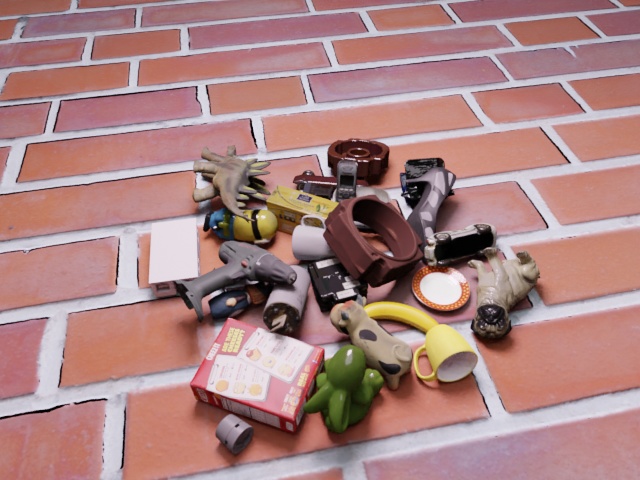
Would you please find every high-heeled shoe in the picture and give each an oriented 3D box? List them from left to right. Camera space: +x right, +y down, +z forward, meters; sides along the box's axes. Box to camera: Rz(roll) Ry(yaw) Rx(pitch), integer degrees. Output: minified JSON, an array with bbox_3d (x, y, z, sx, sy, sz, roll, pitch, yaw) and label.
[{"bbox_3d":[0.290,-0.063,1.329,0.145,0.086,0.248,-3,75,-18],"label":"high-heeled shoe"}]

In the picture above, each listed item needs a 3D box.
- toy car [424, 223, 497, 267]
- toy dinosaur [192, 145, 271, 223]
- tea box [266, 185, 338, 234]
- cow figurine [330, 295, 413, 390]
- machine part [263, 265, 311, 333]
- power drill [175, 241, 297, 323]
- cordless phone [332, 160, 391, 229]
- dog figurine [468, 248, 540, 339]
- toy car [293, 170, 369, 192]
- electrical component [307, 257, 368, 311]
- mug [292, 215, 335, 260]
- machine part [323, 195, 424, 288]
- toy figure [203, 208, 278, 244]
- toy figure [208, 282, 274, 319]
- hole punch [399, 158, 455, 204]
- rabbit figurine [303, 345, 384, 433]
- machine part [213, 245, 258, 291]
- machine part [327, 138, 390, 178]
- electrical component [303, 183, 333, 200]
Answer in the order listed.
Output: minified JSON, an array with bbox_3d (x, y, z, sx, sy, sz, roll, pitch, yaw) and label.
[{"bbox_3d":[0.331,0.010,1.264,0.202,0.073,0.056,-13,22,-21],"label":"toy car"},{"bbox_3d":[-0.224,-0.154,1.373,0.199,0.104,0.472,0,31,-4],"label":"toy dinosaur"},{"bbox_3d":[-0.042,-0.061,1.328,0.170,0.098,0.068,18,50,14],"label":"tea box"},{"bbox_3d":[0.098,0.194,1.071,0.195,0.127,0.085,35,53,25],"label":"cow figurine"},{"bbox_3d":[-0.066,0.121,1.132,0.079,0.079,0.243,5,22,5],"label":"machine part"},{"bbox_3d":[-0.185,0.081,1.121,0.207,0.085,0.232,-36,36,-20],"label":"power drill"},{"bbox_3d":[0.104,-0.119,1.323,0.147,0.184,0.089,5,43,5],"label":"cordless phone"},{"bbox_3d":[0.410,0.129,1.166,0.172,0.121,0.190,3,65,-1],"label":"dog figurine"},{"bbox_3d":[0.029,-0.144,1.435,0.202,0.053,0.089,4,32,5],"label":"toy car"},{"bbox_3d":[0.042,0.102,1.204,0.115,0.058,0.134,-14,49,-10],"label":"electrical component"},{"bbox_3d":[-0.003,-0.004,1.259,0.107,0.109,0.081,4,10,18],"label":"mug"},{"bbox_3d":[0.123,-0.004,1.217,0.201,0.087,0.201,-15,63,-46],"label":"machine part"},{"bbox_3d":[-0.193,-0.038,1.312,0.180,0.089,0.082,11,51,8],"label":"toy figure"},{"bbox_3d":[-0.168,0.126,1.180,0.154,0.057,0.064,-20,27,-14],"label":"toy figure"},{"bbox_3d":[0.274,-0.149,1.430,0.142,0.092,0.115,-2,77,-5],"label":"hole punch"},{"bbox_3d":[0.035,0.262,0.978,0.121,0.170,0.159,24,51,22],"label":"rabbit figurine"},{"bbox_3d":[-0.185,0.063,1.256,0.139,0.039,0.084,-31,62,-28],"label":"machine part"},{"bbox_3d":[0.105,-0.227,1.484,0.179,0.056,0.179,1,30,-1],"label":"machine part"},{"bbox_3d":[-0.026,-0.105,1.387,0.119,0.074,0.048,6,49,9],"label":"electrical component"}]
